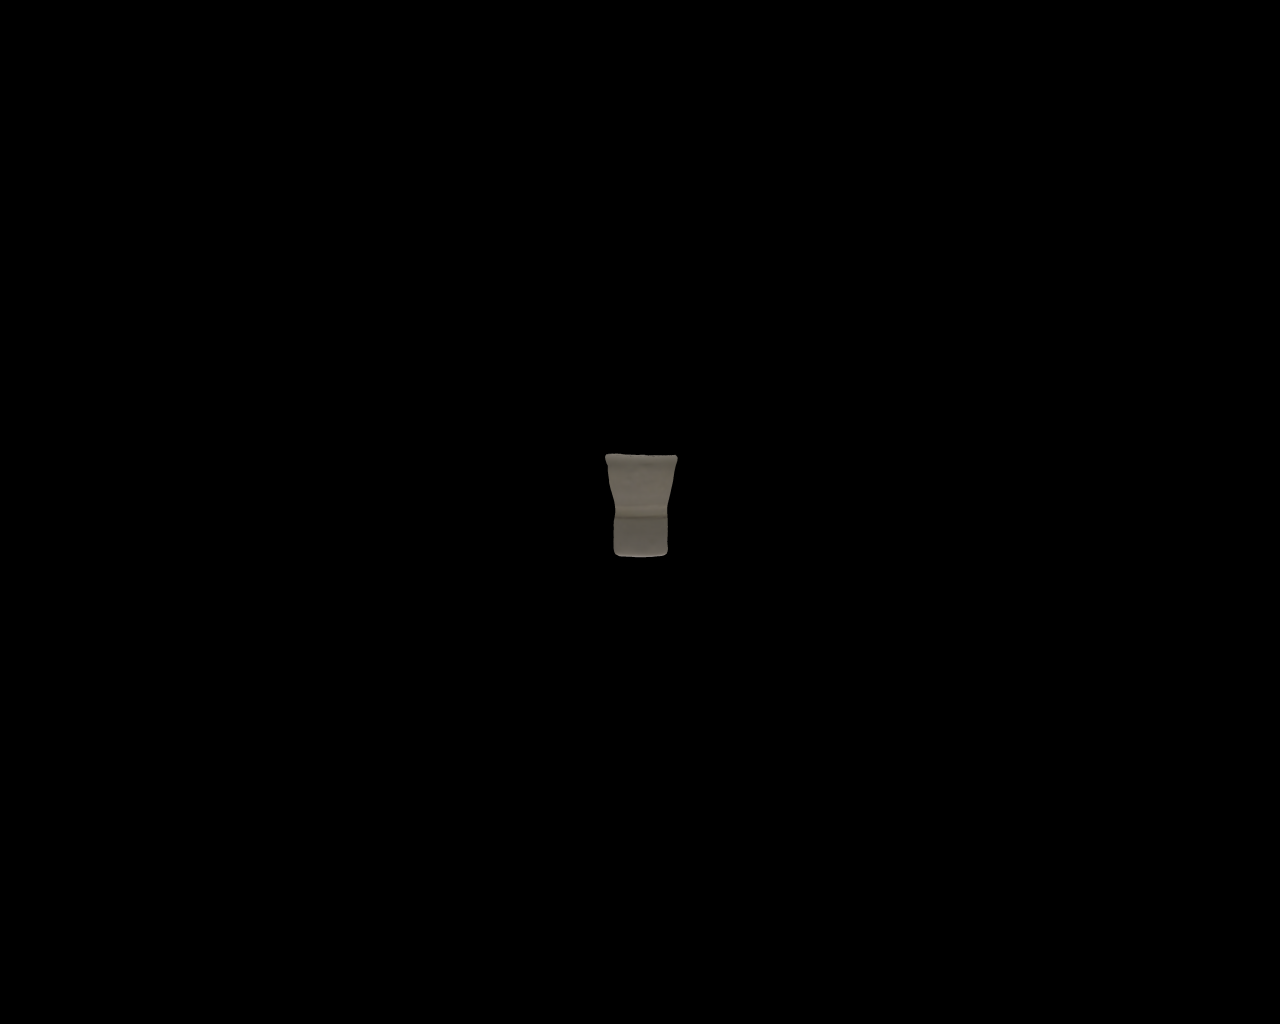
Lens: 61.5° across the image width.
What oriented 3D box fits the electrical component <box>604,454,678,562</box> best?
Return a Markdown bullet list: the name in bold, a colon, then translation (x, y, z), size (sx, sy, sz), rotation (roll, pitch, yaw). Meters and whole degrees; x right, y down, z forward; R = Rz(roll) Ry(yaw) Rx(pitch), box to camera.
- **electrical component**: translation (0.001, -0.003, 0.650), size (0.044, 0.065, 0.044), rotation (0, 2, 0)
